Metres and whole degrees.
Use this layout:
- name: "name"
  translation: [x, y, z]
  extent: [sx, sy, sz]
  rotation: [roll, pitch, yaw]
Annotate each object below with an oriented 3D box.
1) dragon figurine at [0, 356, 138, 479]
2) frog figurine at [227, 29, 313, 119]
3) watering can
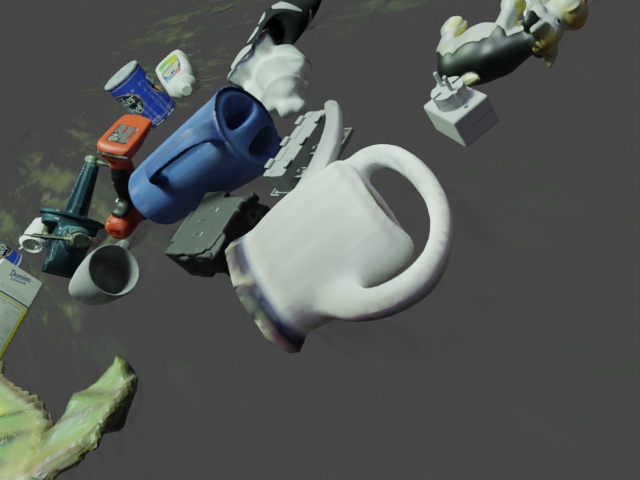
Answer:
- name: "dragon figurine"
  translation: [-0.327, 0.229, 0.616]
  extent: [0.243, 0.119, 0.418]
  rotation: [-26, 37, -7]
- name: "frog figurine"
  translation: [-0.065, -0.265, 0.893]
  extent: [0.138, 0.120, 0.161]
  rotation: [-41, 70, -12]
- name: "watering can"
  translation: [0.002, -0.028, 0.548]
  extent: [0.223, 0.102, 0.355]
  rotation: [-37, 36, 7]
